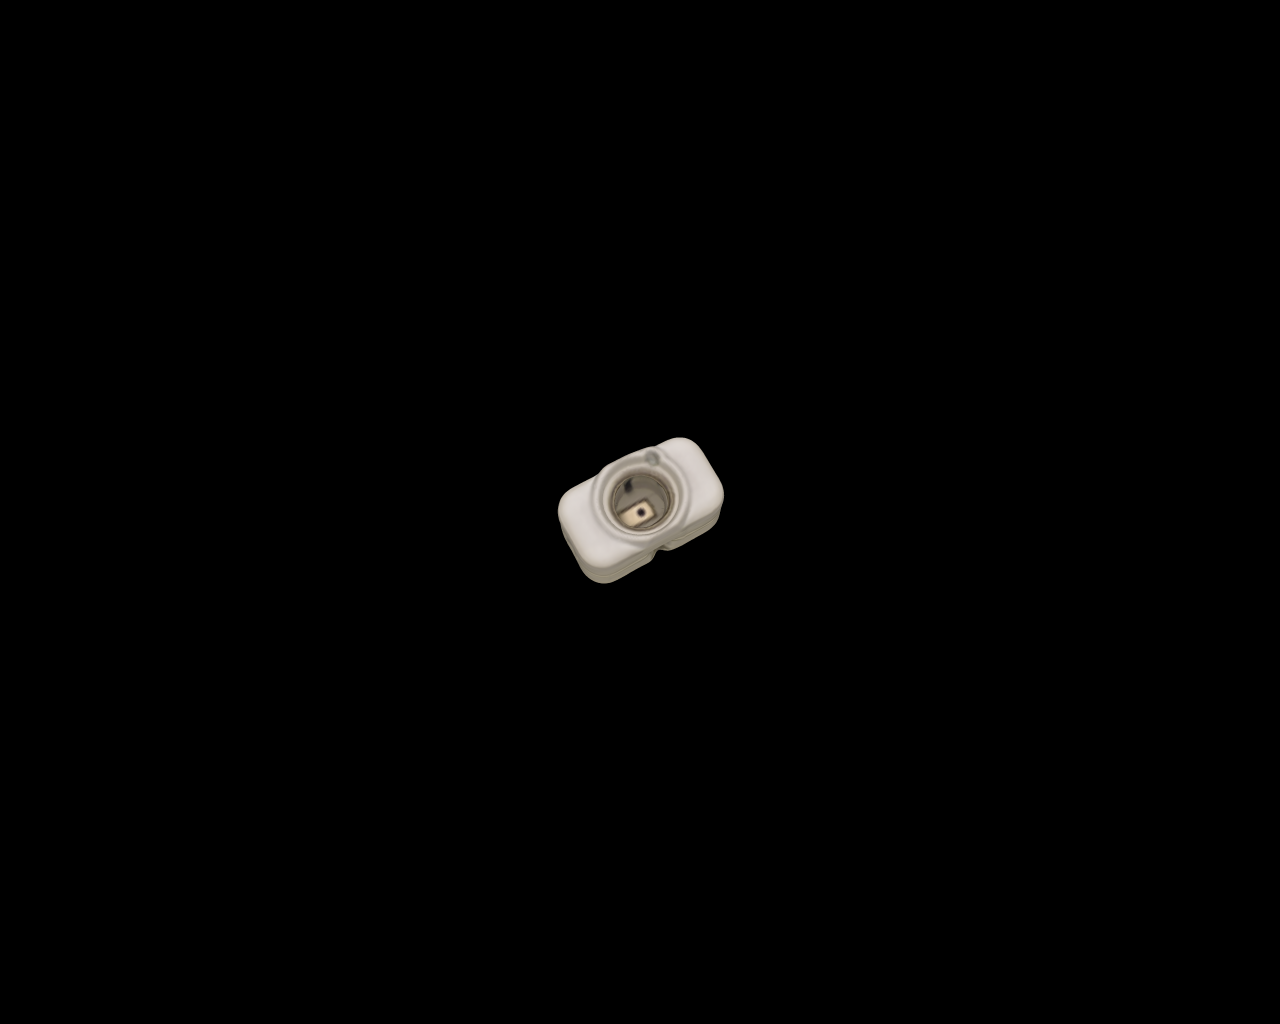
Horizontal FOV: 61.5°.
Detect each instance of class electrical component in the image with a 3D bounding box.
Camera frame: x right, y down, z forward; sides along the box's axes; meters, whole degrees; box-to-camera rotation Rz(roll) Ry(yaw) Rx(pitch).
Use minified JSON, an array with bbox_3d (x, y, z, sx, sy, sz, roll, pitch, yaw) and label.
[{"bbox_3d":[0.001,-0.003,0.650,0.095,0.054,0.059,-27,-14,-7],"label":"electrical component"}]
